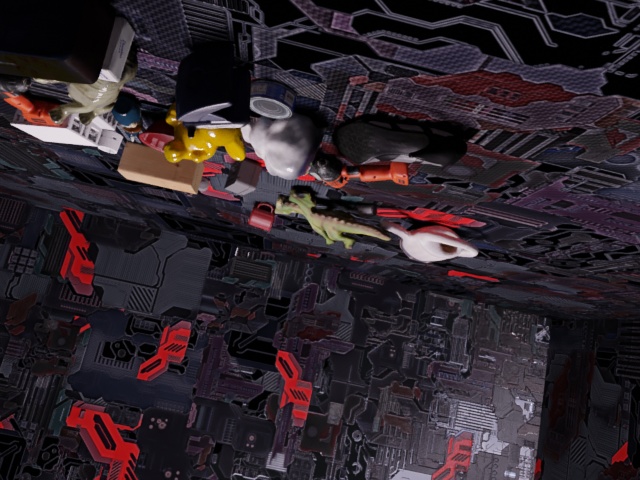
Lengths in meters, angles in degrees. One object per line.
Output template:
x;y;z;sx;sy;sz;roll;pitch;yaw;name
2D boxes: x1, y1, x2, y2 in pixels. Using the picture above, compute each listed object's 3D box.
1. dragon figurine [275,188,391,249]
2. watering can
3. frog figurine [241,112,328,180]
0.005;-0.078;1.552;0.240;0.123;0.410;31;165;-36;dragon figurine
0.317;0.000;1.607;0.347;0.105;0.222;15;169;-12;watering can
-0.081;-0.193;1.001;0.159;0.126;0.134;22;135;-4;frog figurine
